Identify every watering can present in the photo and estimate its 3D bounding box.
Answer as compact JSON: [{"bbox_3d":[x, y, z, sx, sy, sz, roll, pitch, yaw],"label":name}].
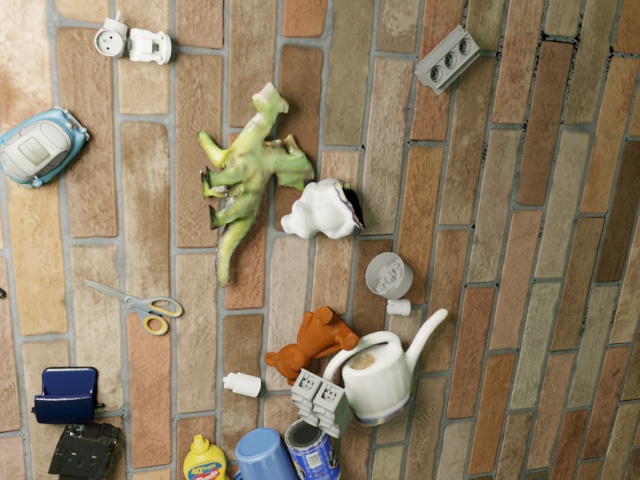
[{"bbox_3d":[0.174,0.310,1.237,0.349,0.105,0.221,-21,113,-14],"label":"watering can"}]

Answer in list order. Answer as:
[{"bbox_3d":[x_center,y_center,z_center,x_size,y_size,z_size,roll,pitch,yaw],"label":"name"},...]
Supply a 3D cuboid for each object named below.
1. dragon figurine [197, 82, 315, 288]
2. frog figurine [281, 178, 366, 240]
[{"bbox_3d":[-0.116,-0.109,1.034,0.244,0.124,0.402,-13,119,-22],"label":"dragon figurine"},{"bbox_3d":[0.003,-0.055,1.089,0.158,0.126,0.135,-23,128,23],"label":"frog figurine"}]
